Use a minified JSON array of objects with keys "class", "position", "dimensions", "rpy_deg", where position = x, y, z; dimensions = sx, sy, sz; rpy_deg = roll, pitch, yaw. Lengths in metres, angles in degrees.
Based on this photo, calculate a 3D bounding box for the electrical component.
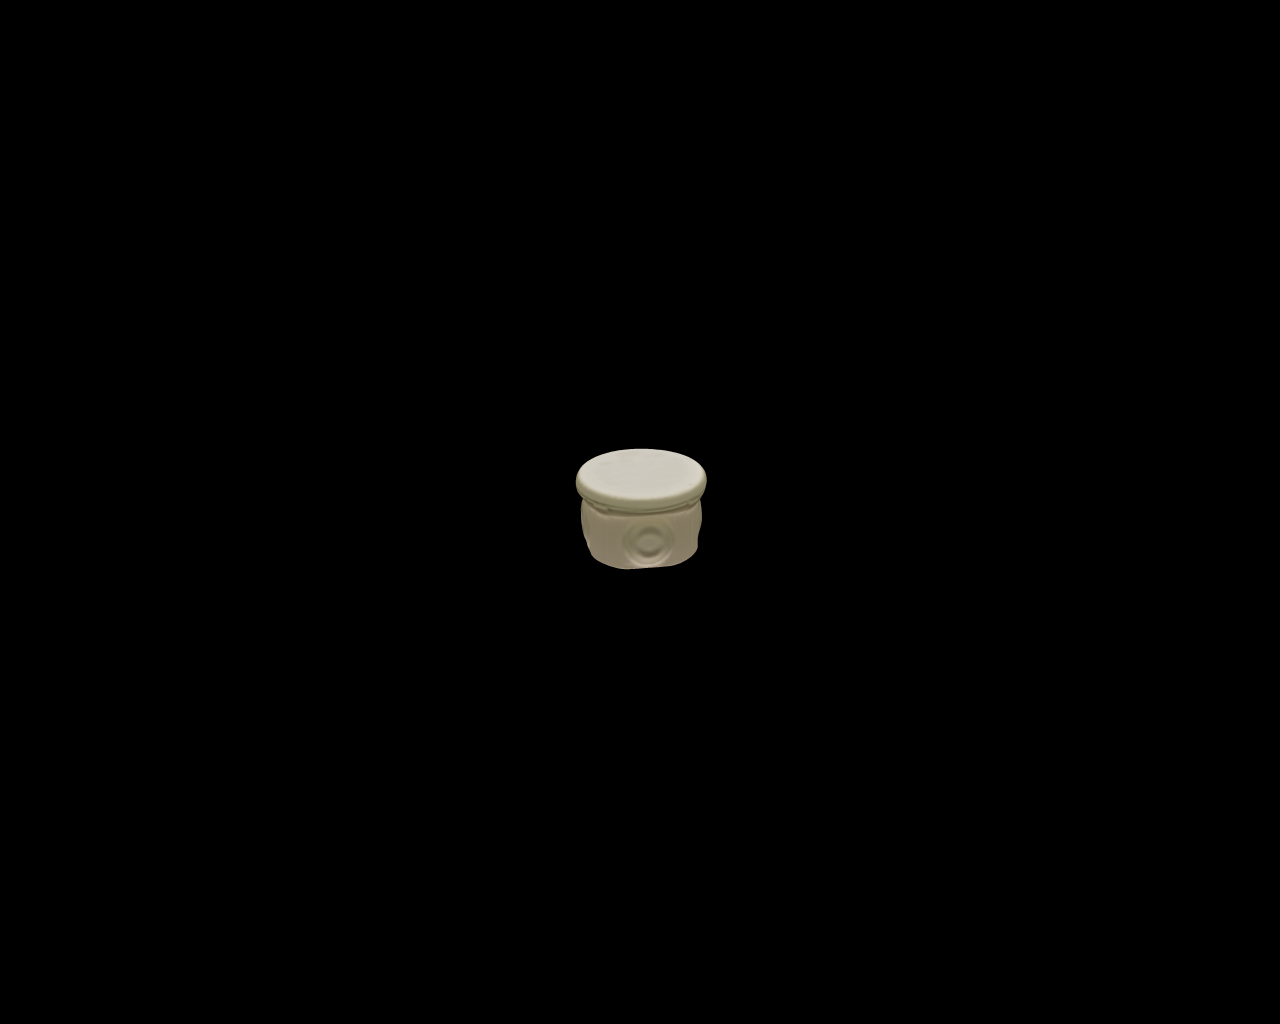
[{"class":"electrical component","position":[0.001,-0.003,0.650],"dimensions":[0.080,0.050,0.080],"rpy_deg":[0,26,0]}]
